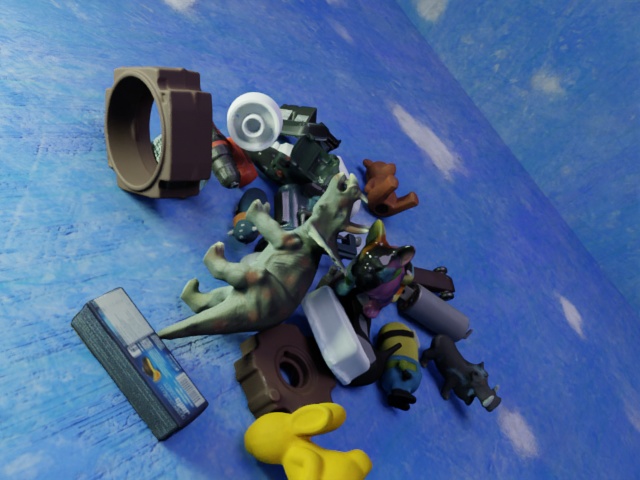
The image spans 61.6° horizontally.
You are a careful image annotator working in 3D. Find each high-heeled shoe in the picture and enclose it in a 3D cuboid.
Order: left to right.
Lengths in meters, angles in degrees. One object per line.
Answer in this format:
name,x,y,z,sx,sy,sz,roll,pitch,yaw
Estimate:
high-heeled shoe,0.049,0.169,1.050,0.145,0.086,0.249,-24,54,-24

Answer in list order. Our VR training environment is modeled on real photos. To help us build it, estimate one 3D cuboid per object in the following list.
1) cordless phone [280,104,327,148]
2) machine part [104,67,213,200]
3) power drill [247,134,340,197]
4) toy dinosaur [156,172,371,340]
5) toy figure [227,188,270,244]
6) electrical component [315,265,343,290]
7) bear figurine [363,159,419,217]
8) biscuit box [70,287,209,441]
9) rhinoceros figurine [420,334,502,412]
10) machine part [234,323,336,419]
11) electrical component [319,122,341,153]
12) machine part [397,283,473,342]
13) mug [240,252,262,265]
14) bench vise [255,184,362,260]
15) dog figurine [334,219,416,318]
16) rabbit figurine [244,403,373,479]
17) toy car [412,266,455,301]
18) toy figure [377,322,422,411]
cordless phone,-0.039,-0.235,1.321,0.089,0.147,0.184,-56,141,-22
machine part,-0.263,-0.172,0.858,0.201,0.201,0.087,16,20,40
power drill,-0.060,-0.156,1.128,0.232,0.207,0.086,38,69,-17
toy dinosaur,-0.079,0.060,0.846,0.192,0.131,0.405,37,69,4
toy figure,-0.133,-0.042,1.030,0.057,0.064,0.154,45,30,-28
electrical component,0.019,0.083,1.053,0.021,0.094,0.063,35,30,17
bear figurine,0.184,-0.157,1.453,0.120,0.132,0.196,36,41,-26
biscuit box,-0.237,0.163,0.707,0.202,0.063,0.059,52,33,4
rhinoceros figurine,0.307,0.288,1.162,0.190,0.112,0.073,50,30,16
machine part,-0.052,0.218,0.870,0.179,0.056,0.179,31,36,-26
electrical component,-0.013,-0.262,1.380,0.119,0.075,0.048,38,35,-11
machine part,0.267,0.172,1.262,0.243,0.079,0.079,34,36,-23
mug,-0.088,0.088,0.934,0.109,0.080,0.107,10,57,-17
bench vise,-0.009,0.002,1.083,0.240,0.129,0.224,15,49,-34
dog figurine,0.119,0.039,0.974,0.108,0.219,0.191,43,57,16
rabbit figurine,-0.026,0.298,0.742,0.173,0.162,0.121,32,-1,23
toy car,0.261,0.102,1.346,0.202,0.053,0.089,13,51,-36
toy figure,0.156,0.241,1.064,0.089,0.082,0.180,38,37,-21
